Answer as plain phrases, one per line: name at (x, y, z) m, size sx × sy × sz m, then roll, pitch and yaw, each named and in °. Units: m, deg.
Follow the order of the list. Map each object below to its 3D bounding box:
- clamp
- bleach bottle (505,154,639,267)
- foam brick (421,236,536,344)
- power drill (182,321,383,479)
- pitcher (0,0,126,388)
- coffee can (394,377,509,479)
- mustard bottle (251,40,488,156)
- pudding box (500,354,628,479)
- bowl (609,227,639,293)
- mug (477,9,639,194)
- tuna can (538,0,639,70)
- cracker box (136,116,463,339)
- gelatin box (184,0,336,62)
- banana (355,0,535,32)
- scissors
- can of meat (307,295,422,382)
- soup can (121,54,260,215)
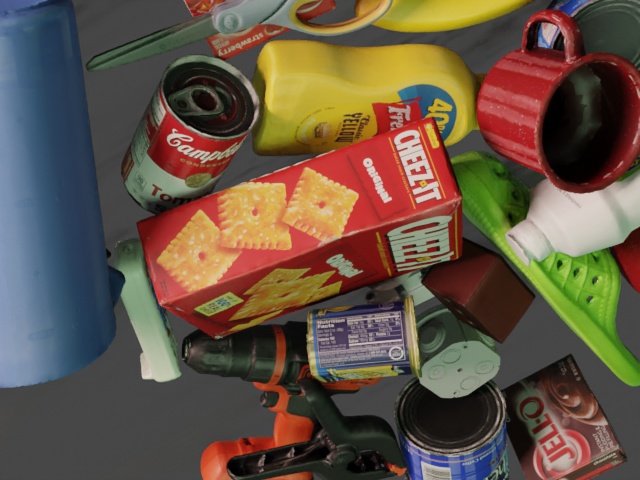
clamp at (0.014, 0.173, 0.932) m, size 0.171 × 0.039 × 0.120 m, roll 11°, pitch 130°, yaw -35°
bleach bottle at (0.237, -0.070, 0.764) m, size 0.251 × 0.103 × 0.068 m, roll -36°, pitch 127°, yaw -1°
foam brick at (0.130, 0.040, 0.877) m, size 0.051 × 0.053 × 0.078 m, roll -55°, pitch 136°, yaw -7°
power drill at (-0.049, 0.152, 0.955) m, size 0.184 × 0.057 × 0.188 m, roll 7°, pitch 128°, yaw -20°
pitcher at (-0.211, -0.034, 0.677) m, size 0.145 × 0.149 × 0.243 m, roll 3°, pitch 117°, yaw 4°
coffee can at (0.128, 0.204, 1.015) m, size 0.103 × 0.103 × 0.140 m, roll -14°, pitch 132°, yaw -2°
mustard bottle at (0.049, -0.099, 0.758) m, size 0.191 × 0.058 × 0.096 m, roll -2°, pitch 148°, yaw -14°
pudding box at (0.225, 0.177, 1.009) m, size 0.090 × 0.113 × 0.039 m, roll -30°, pitch 134°, yaw 12°
bowl at (0.273, -0.028, 0.847) m, size 0.055 × 0.161 × 0.162 m, roll 26°, pitch 133°, yaw 20°
mug at (0.158, -0.096, 0.716) m, size 0.093 × 0.082 × 0.117 m, roll -21°, pitch 115°, yaw -19°
tuna can at (0.202, -0.147, 0.773) m, size 0.086 × 0.034 × 0.086 m, roll -7°, pitch 132°, yaw -8°
cracker box at (-0.005, 0.001, 0.778) m, size 0.214 × 0.072 × 0.164 m, roll -19°, pitch 165°, yaw 3°
gelatin box at (-0.043, -0.167, 0.696) m, size 0.089 × 0.030 × 0.073 m, roll -23°, pitch 132°, yaw 7°
banana at (0.121, -0.185, 0.720) m, size 0.198 × 0.037 × 0.069 m, roll -30°, pitch 116°, yaw 12°
scissors at (-0.051, -0.158, 0.669) m, size 0.201 × 0.016 × 0.096 m, roll -8°, pitch 131°, yaw -10°
can of meat at (0.036, 0.082, 0.847) m, size 0.084 × 0.057 × 0.102 m, roll -6°, pitch 167°, yaw 5°
soup can at (-0.091, -0.069, 0.729) m, size 0.068 × 0.068 × 0.102 m, roll 11°, pitch 145°, yaw -22°
